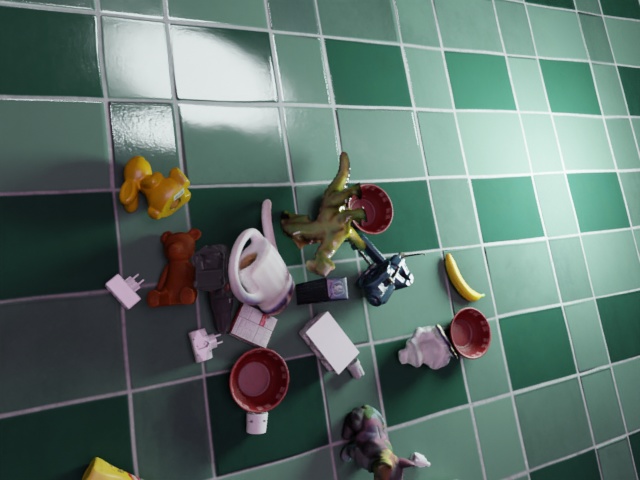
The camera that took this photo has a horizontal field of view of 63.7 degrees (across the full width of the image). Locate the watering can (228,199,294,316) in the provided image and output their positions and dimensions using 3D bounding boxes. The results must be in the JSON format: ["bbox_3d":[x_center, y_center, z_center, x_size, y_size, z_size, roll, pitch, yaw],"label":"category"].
[{"bbox_3d":[-0.144,0.054,1.387,0.221,0.103,0.356,59,29,-27],"label":"watering can"}]

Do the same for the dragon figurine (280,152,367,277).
[{"bbox_3d":[0.004,-0.074,1.478,0.243,0.119,0.420,-10,57,-3],"label":"dragon figurine"}]

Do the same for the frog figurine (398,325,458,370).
[{"bbox_3d":[0.318,0.336,1.568,0.159,0.124,0.136,-29,102,9],"label":"frog figurine"}]
